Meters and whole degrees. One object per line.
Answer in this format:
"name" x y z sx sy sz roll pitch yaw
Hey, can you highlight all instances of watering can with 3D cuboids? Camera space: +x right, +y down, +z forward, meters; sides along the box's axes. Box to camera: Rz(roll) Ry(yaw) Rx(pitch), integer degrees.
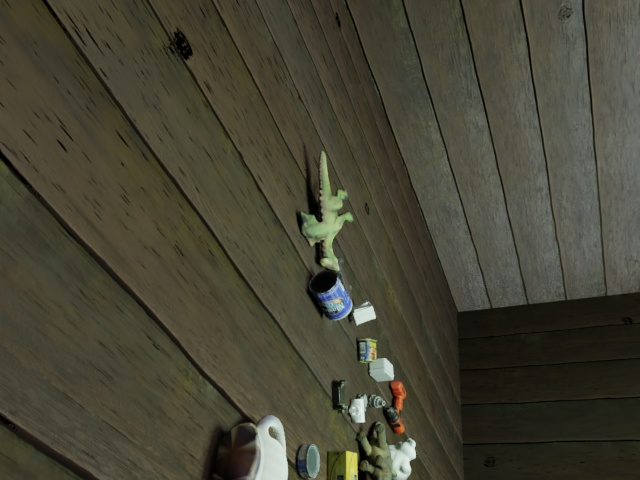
"watering can" -0.141 0.544 1.104 0.103 0.356 0.220 -11 -41 23

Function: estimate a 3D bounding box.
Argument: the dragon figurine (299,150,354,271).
"dragon figurine" 0.005 -0.090 1.783 0.121 0.407 0.246 -11 13 30

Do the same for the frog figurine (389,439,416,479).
"frog figurine" 0.305 0.838 1.972 0.121 0.159 0.139 32 8 -24
